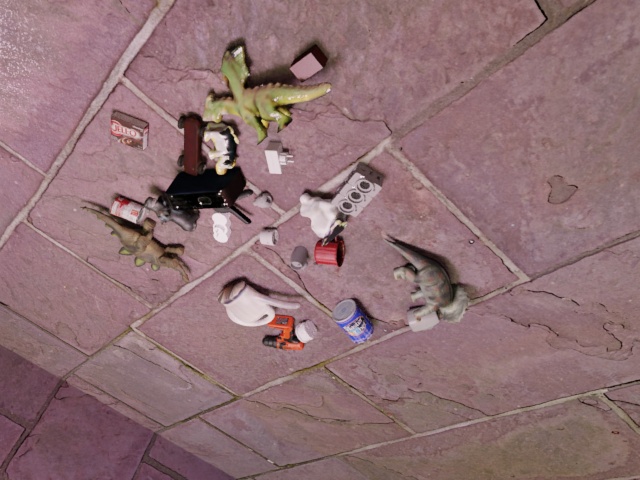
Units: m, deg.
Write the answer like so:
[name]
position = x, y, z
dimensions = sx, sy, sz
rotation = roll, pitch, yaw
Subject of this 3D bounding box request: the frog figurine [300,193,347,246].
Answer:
[frog figurine]
position = 0.005, -0.082, 1.625
dimensions = 0.161, 0.124, 0.134
rotation = 49, 149, 20

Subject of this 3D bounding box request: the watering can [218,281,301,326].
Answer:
[watering can]
position = -0.251, 0.239, 1.983
dimensions = 0.343, 0.106, 0.221
rotation = -26, 120, 36

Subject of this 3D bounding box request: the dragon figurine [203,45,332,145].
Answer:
[dragon figurine]
position = -0.171, -0.397, 1.358
dimensions = 0.405, 0.125, 0.240
rotation = -25, 112, 40
